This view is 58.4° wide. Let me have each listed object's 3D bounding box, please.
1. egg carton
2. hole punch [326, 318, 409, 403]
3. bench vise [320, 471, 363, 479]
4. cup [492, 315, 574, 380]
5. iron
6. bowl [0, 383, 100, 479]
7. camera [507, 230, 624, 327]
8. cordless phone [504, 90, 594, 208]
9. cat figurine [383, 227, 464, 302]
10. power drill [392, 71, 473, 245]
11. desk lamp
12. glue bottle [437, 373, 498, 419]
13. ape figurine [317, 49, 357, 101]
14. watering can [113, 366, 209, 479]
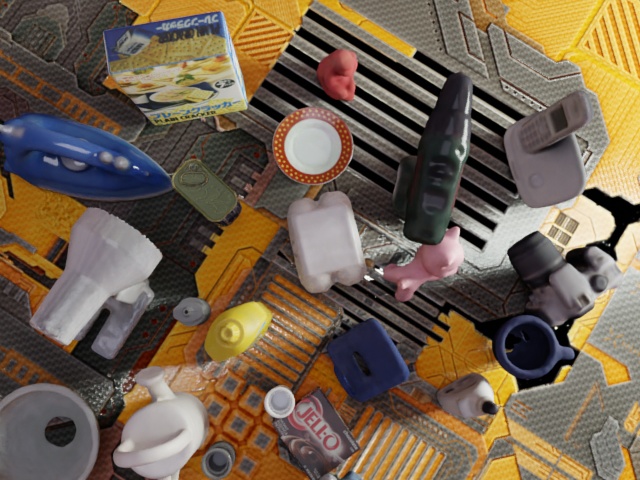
[{"bbox_3d":[0.008,0.003,0.889,0.107,0.069,0.150,-14,84,-3],"label":"egg carton"},{"bbox_3d":[0.070,0.183,0.859,0.101,0.091,0.108,-31,85,-4],"label":"hole punch"},{"bbox_3d":[0.071,0.418,0.768,0.207,0.219,0.121,28,84,2],"label":"bench vise"},{"bbox_3d":[0.310,0.161,0.864,0.117,0.095,0.092,8,83,0],"label":"cup"},{"bbox_3d":[-0.356,-0.127,0.860,0.258,0.141,0.119,14,83,1],"label":"iron"},{"bbox_3d":[-0.397,0.292,0.846,0.167,0.074,0.167,0,84,-1],"label":"bowl"},{"bbox_3d":[0.365,0.045,0.875,0.143,0.101,0.137,-35,85,-4],"label":"camera"},{"bbox_3d":[0.355,-0.133,0.853,0.094,0.185,0.147,-17,84,-3],"label":"cordless phone"},{"bbox_3d":[0.163,0.037,0.864,0.128,0.117,0.067,-34,85,-4],"label":"cat figurine"},{"bbox_3d":[0.161,-0.102,0.834,0.075,0.208,0.230,11,83,1],"label":"power drill"},{"bbox_3d":[-0.306,0.069,0.803,0.118,0.213,0.203,29,84,3],"label":"desk lamp"},{"bbox_3d":[0.220,0.228,0.816,0.078,0.173,0.037,-26,84,-4],"label":"glue bottle"},{"bbox_3d":[0.032,-0.271,0.909,0.076,0.092,0.078,37,84,3],"label":"ape figurine"},{"bbox_3d":[-0.224,0.267,0.792,0.101,0.194,0.173,-30,85,-4],"label":"watering can"}]
